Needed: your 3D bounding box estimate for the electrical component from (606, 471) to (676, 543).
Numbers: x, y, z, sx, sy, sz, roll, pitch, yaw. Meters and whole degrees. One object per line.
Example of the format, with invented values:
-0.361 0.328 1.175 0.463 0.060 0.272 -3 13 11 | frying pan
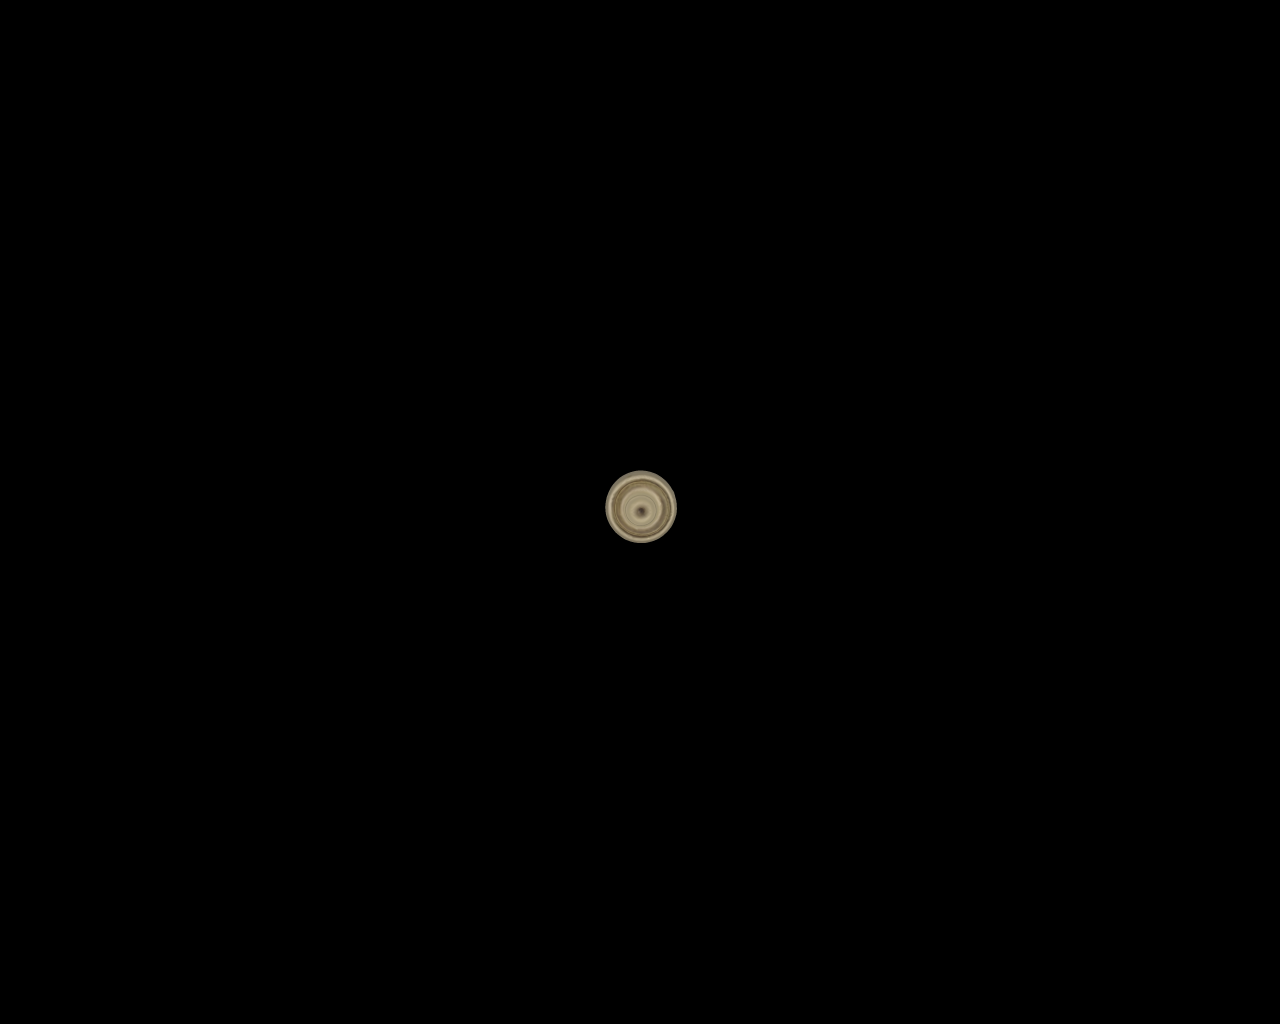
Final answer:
0.001 -0.003 0.650 0.043 0.043 0.062 0 4 0 | electrical component
